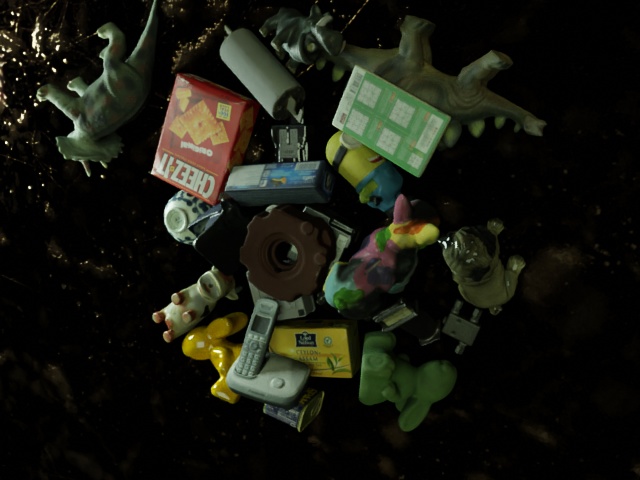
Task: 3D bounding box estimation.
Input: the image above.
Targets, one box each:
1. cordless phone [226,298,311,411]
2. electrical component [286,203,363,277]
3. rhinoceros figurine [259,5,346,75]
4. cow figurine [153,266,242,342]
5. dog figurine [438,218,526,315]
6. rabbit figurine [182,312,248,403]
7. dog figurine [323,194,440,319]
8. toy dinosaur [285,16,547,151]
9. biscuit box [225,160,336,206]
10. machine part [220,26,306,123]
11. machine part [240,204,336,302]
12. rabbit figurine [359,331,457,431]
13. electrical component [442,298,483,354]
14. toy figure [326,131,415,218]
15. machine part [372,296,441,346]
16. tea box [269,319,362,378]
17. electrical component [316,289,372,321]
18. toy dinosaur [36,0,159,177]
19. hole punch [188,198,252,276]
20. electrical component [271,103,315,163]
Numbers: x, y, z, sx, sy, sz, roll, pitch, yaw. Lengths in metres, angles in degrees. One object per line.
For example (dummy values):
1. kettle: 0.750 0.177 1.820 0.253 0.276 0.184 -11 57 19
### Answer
1. cordless phone: -0.080 0.207 0.996 0.147 0.088 0.184 11 79 22
2. electrical component: -0.002 -0.003 1.006 0.134 0.058 0.114 29 107 15
3. rhinoceros figurine: -0.026 -0.345 0.914 0.112 0.073 0.191 -41 41 -2
4. cow figurine: -0.245 0.124 1.105 0.195 0.127 0.085 -42 82 37
5. dog figurine: 0.249 0.056 0.841 0.121 0.190 0.172 -30 89 24
6. rabbit figurine: -0.202 0.227 1.094 0.173 0.122 0.162 24 103 17
7. dog figurine: 0.109 0.024 0.882 0.108 0.191 0.219 48 148 15
8. toy dinosaur: 0.140 -0.259 0.880 0.472 0.105 0.198 34 114 25
9. biscuit box: -0.073 -0.104 0.995 0.203 0.062 0.059 1 64 28
10. machine part: -0.104 -0.299 0.972 0.079 0.079 0.243 -47 72 22
11. machine part: -0.061 0.025 0.970 0.180 0.056 0.179 5 103 20
12. rabbit figurine: 0.157 0.257 0.959 0.170 0.121 0.159 4 105 6
13. electrical component: 0.248 0.154 0.950 0.063 0.021 0.094 24 108 17
14. toy figure: 0.083 -0.117 0.940 0.089 0.082 0.180 -38 87 23
15. machine part: 0.158 0.142 0.934 0.084 0.138 0.039 -42 39 24
16. tea box: -0.011 0.208 1.040 0.170 0.068 0.098 -5 97 24
17. electrical component: 0.042 0.117 0.991 0.045 0.102 0.078 -48 47 16
18. toy dinosaur: -0.422 -0.295 1.101 0.405 0.131 0.192 -37 96 19
19. hole punch: -0.184 -0.011 1.051 0.116 0.092 0.142 -43 119 -4
20. electrical component: -0.047 -0.197 0.997 0.075 0.048 0.119 7 104 20
